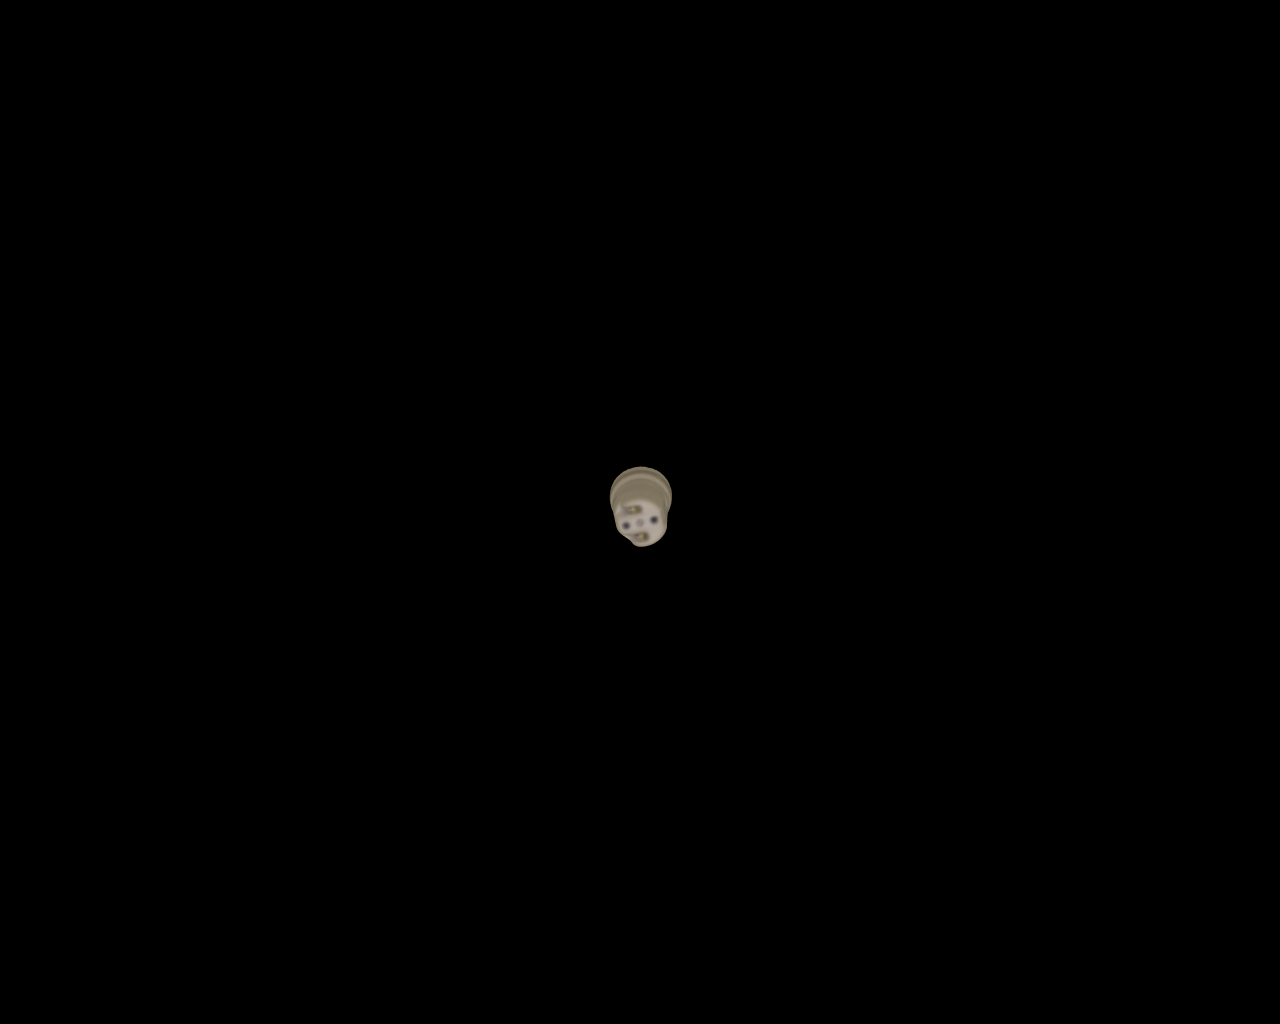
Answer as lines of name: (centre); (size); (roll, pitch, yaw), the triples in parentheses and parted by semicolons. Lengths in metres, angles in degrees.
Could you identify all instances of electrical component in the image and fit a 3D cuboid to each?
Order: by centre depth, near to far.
electrical component: (0.001, -0.003, 0.650); (0.040, 0.040, 0.046); (0, 24, 0)
